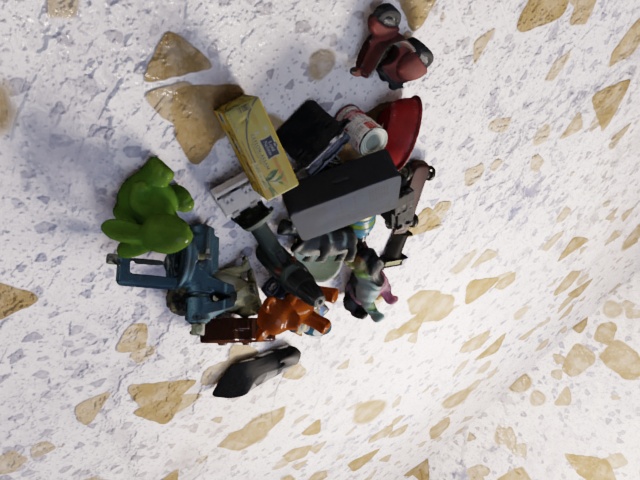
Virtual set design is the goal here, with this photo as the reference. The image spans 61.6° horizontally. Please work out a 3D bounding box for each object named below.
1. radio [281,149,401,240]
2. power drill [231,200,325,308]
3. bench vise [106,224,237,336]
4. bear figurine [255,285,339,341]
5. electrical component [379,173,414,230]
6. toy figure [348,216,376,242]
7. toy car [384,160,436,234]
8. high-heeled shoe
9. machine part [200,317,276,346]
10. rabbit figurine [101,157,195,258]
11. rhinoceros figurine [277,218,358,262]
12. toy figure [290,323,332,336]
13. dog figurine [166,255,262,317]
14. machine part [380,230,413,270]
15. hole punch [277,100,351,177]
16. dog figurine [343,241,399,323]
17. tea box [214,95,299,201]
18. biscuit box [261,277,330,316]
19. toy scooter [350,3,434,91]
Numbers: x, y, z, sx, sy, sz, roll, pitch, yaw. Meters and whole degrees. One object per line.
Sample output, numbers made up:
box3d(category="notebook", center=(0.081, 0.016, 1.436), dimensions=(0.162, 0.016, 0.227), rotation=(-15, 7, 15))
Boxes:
box3d(category="radio", center=(0.046, -0.086, 1.087), dimensions=(0.230, 0.073, 0.131), rotation=(-19, 153, -1))
box3d(category="power drill", center=(-0.085, 0.022, 1.101), dimensions=(0.086, 0.232, 0.207), rotation=(-42, 125, -9))
box3d(category="bench vise", center=(-0.282, 0.071, 1.021), dimensions=(0.240, 0.129, 0.223), rotation=(9, 83, -32))
box3d(category="bear figurine", center=(-0.052, 0.160, 1.179), dimensions=(0.196, 0.132, 0.120), rotation=(-28, 135, -70))
box3d(category="electrical component", center=(0.162, -0.105, 1.241), dimensions=(0.058, 0.115, 0.134), rotation=(-30, 140, -17))
box3d(category="toy figure", center=(0.095, -0.074, 1.240), dimensions=(0.089, 0.082, 0.179), rotation=(-3, 134, 6))
box3d(category="toy car", center=(0.218, -0.106, 1.332), dimensions=(0.089, 0.053, 0.202), rotation=(-8, 127, -31))
box3d(category="high-heeled shoe", center=(-0.171, 0.360, 1.482), dimensions=(0.249, 0.086, 0.145), rotation=(-25, 172, 9))
box3d(category="machine part", center=(-0.189, 0.211, 1.237), dimensions=(0.179, 0.056, 0.179), rotation=(-2, 167, -1))
box3d(category="rabbit figurine", center=(-0.287, -0.039, 0.913), dimensions=(0.159, 0.170, 0.121), rotation=(-29, 139, -13))
box3d(category="rhinoceros figurine", center=(-0.002, -0.004, 1.198), dimensions=(0.190, 0.073, 0.112), rotation=(8, 87, -23))
box3d(category="toy figure", center=(-0.036, 0.229, 1.452), dimensions=(0.154, 0.058, 0.064), rotation=(10, 81, -41))
box3d(category="dog figurine", center=(-0.230, 0.132, 1.192), dimensions=(0.191, 0.121, 0.172), rotation=(-17, 135, -4))
box3d(category="machine part", center=(0.210, 0.024, 1.462), dimensions=(0.084, 0.039, 0.138), rotation=(-7, 133, -22))
box3d(category="hole punch", center=(-0.006, -0.187, 1.041), dimensions=(0.142, 0.116, 0.092), rotation=(-42, 149, 4))
box3d(category="dog figurine", center=(0.106, 0.095, 1.401), dimensions=(0.108, 0.192, 0.219), rotation=(-39, 114, -29))
box3d(category="tea box", center=(-0.112, -0.163, 0.943), dimensions=(0.068, 0.098, 0.169), rotation=(-31, 117, -11))
box3d(category="biscuit box", center=(-0.059, 0.150, 1.352), dimensions=(0.059, 0.063, 0.202), rotation=(-48, 140, 7))
box3d(category="toy scooter", center=(0.129, -0.344, 1.022), dimensions=(0.135, 0.075, 0.183), rotation=(-49, 136, 12))
